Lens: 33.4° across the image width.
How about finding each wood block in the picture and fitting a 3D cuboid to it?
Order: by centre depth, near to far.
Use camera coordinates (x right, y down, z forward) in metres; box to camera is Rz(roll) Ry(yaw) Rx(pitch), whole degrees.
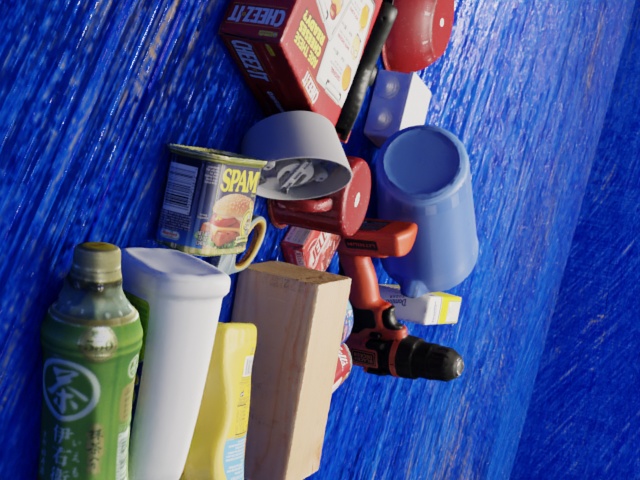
[{"bbox_3d":[-0.041,0.132,1.074,0.090,0.090,0.206,-8,109,-68],"label":"wood block"}]

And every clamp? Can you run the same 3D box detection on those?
[{"bbox_3d":[0.045,-0.192,1.158,0.120,0.039,0.172,-68,-178,-62],"label":"clamp"}]

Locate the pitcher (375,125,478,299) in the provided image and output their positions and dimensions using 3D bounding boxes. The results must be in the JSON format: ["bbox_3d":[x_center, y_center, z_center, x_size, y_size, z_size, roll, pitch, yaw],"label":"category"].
[{"bbox_3d":[0.134,-0.048,1.325,0.243,0.145,0.149,75,-9,-64],"label":"pitcher"}]

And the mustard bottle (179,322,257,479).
[{"bbox_3d":[-0.088,0.164,0.891,0.096,0.058,0.191,34,59,-82],"label":"mustard bottle"}]

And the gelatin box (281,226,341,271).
[{"bbox_3d":[-0.008,0.002,1.171,0.073,0.030,0.089,79,30,-45],"label":"gelatin box"}]

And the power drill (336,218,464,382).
[{"bbox_3d":[0.079,0.072,1.246,0.057,0.185,0.188,-29,120,-53],"label":"power drill"}]

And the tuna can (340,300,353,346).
[{"bbox_3d":[-0.008,0.083,1.136,0.033,0.086,0.086,-33,131,-63],"label":"tuna can"}]

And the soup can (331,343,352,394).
[{"bbox_3d":[-0.015,0.150,1.180,0.102,0.069,0.068,-34,132,-61],"label":"soup can"}]

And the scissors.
[{"bbox_3d":[-0.099,0.021,0.967,0.201,0.016,0.096,-52,145,-51],"label":"scissors"}]

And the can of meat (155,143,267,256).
[{"bbox_3d":[-0.093,-0.033,0.898,0.102,0.057,0.084,-3,106,-68],"label":"can of meat"}]

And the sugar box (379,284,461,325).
[{"bbox_3d":[0.130,0.088,1.484,0.176,0.093,0.048,15,86,-69],"label":"sugar box"}]

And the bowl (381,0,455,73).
[{"bbox_3d":[0.129,-0.278,1.336,0.162,0.055,0.162,12,90,-69],"label":"bowl"}]

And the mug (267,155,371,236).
[{"bbox_3d":[-0.003,-0.048,1.085,0.117,0.082,0.093,-25,124,-65],"label":"mug"}]

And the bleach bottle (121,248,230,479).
[{"bbox_3d":[-0.132,0.137,0.830,0.067,0.103,0.251,2,102,-35],"label":"bleach bottle"}]

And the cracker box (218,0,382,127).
[{"bbox_3d":[-0.007,-0.229,0.994,0.164,0.072,0.213,58,49,-60],"label":"cracker box"}]
